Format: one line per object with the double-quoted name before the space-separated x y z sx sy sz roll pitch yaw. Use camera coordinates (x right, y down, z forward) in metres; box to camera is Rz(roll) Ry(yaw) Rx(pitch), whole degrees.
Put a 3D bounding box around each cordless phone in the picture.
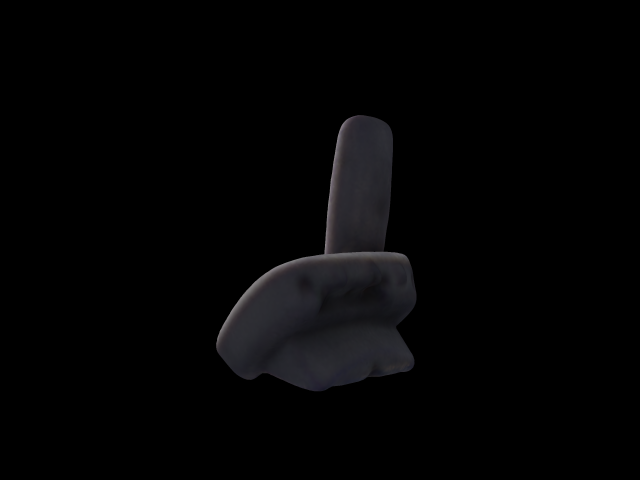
"cordless phone" 0.004 0.001 0.400 0.093 0.185 0.148 0 0 38
